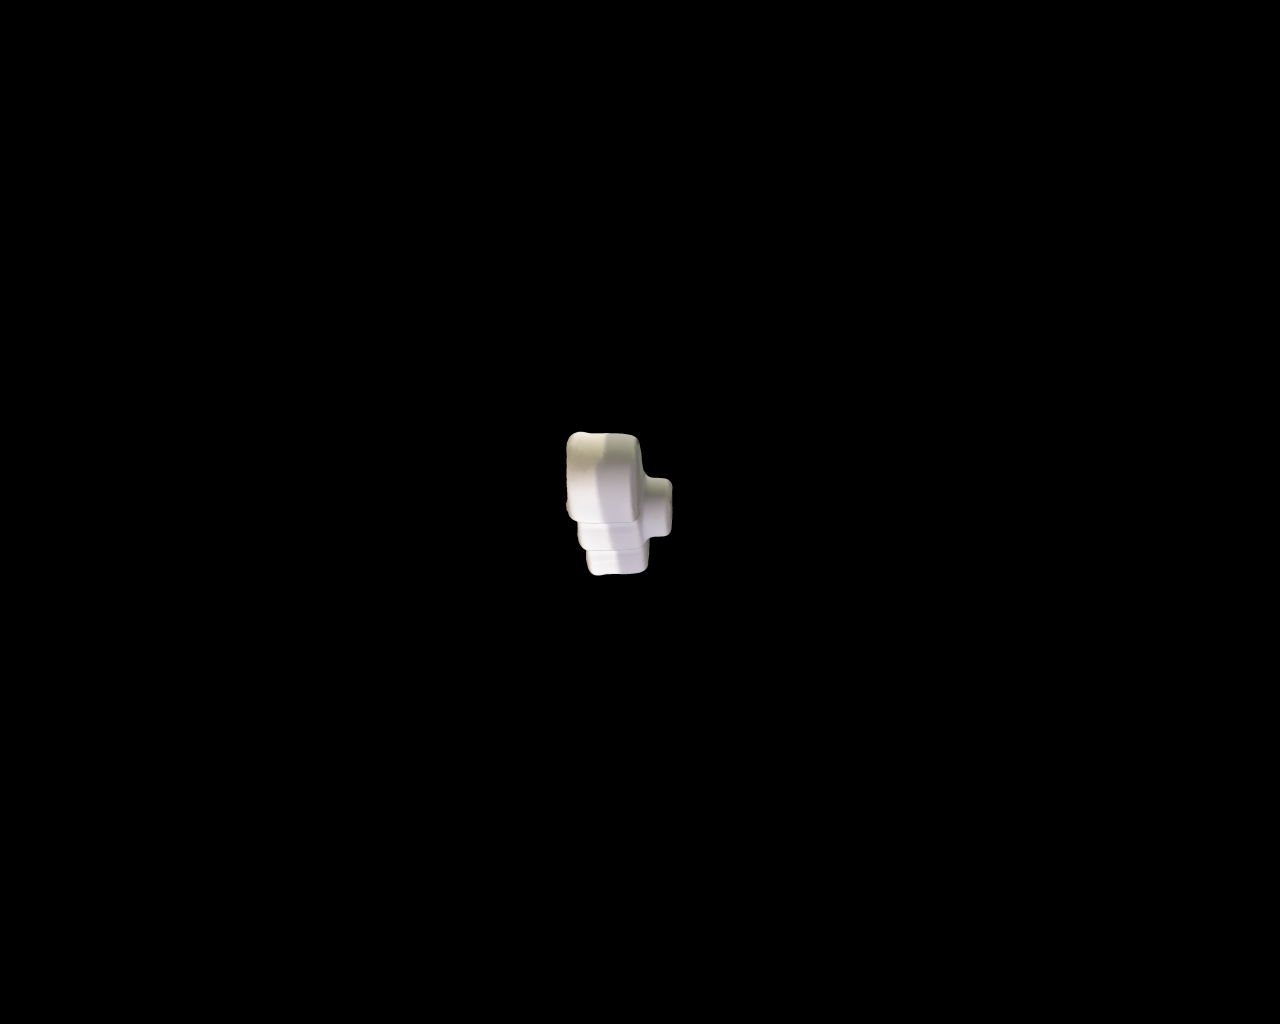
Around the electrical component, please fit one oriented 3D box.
[{"bbox_3d":[0.001,-0.003,0.650,0.074,0.052,0.138,-1,-23,3],"label":"electrical component"}]
